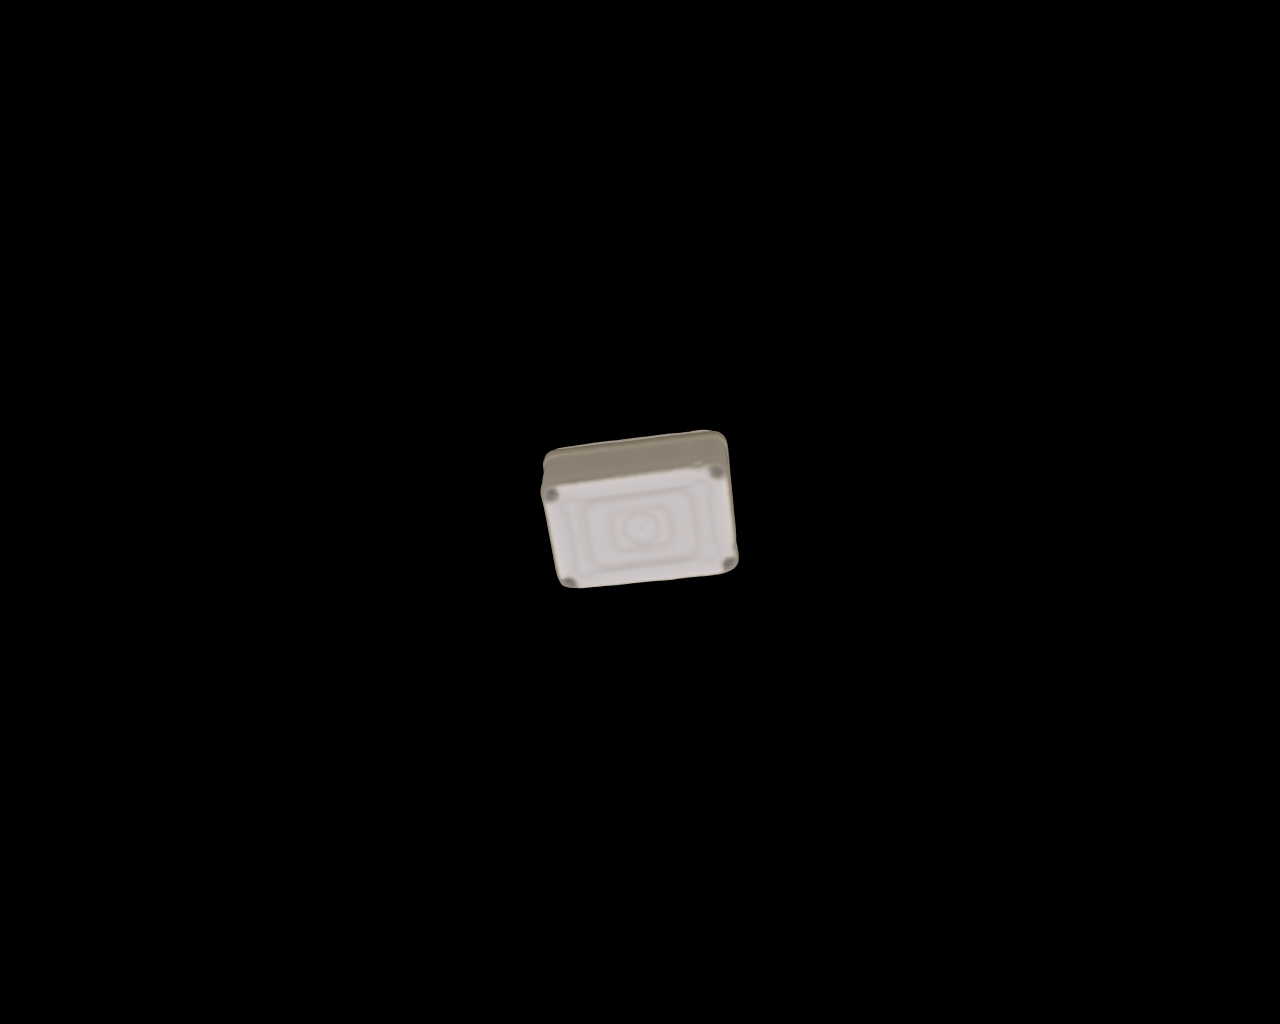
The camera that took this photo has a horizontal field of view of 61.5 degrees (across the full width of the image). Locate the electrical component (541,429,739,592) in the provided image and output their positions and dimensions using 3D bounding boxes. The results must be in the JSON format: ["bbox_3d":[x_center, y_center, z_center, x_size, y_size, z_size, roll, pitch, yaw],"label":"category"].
[{"bbox_3d":[0.001,-0.003,0.650,0.113,0.078,0.057,-6,27,3],"label":"electrical component"}]
